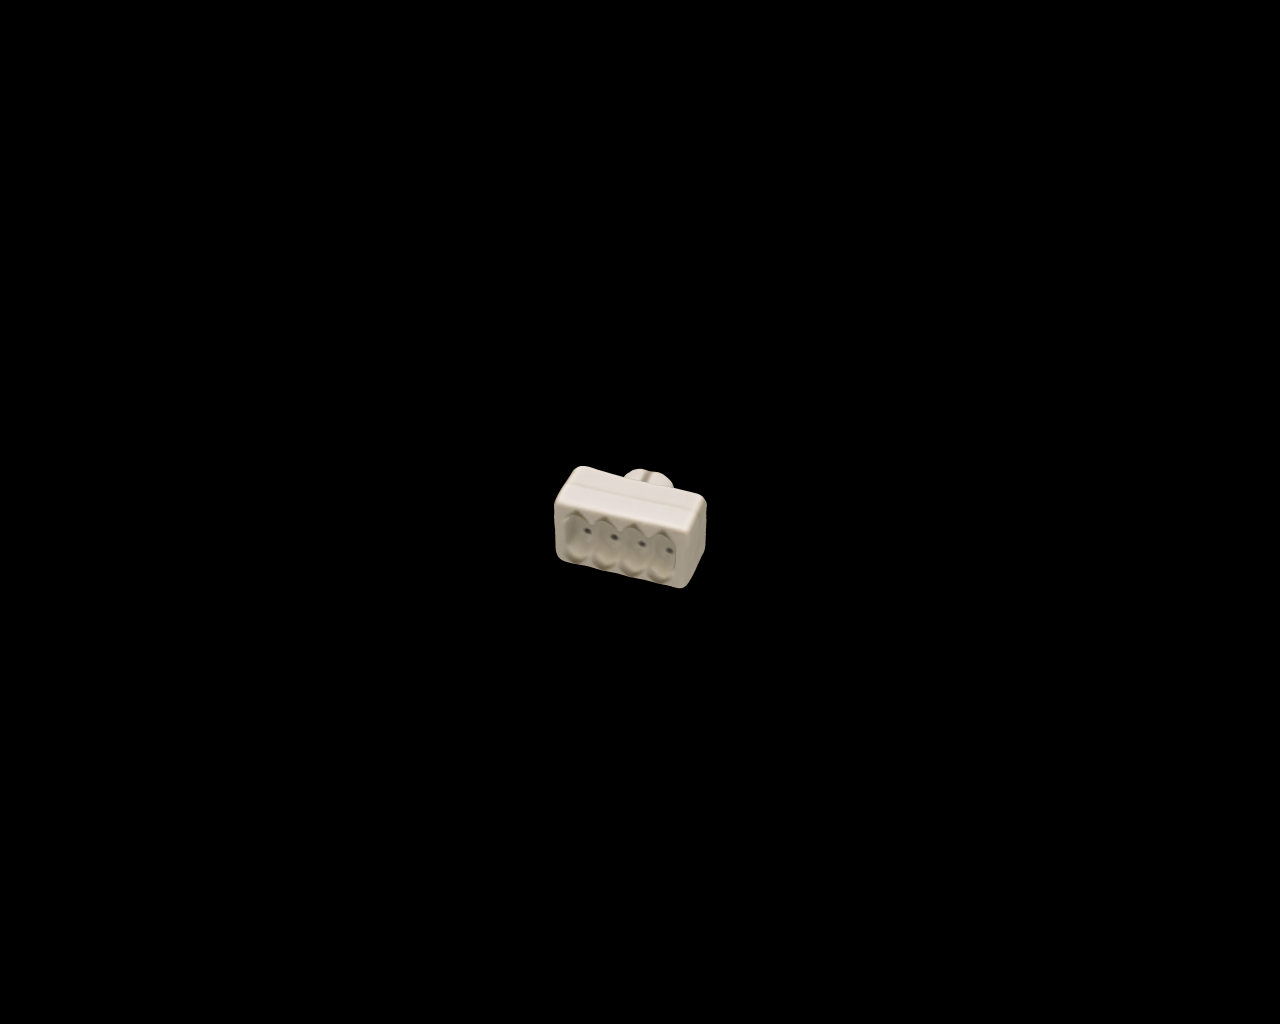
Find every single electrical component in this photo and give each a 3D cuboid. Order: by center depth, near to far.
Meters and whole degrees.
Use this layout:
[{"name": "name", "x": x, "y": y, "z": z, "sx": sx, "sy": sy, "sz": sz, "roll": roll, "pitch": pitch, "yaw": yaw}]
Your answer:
[{"name": "electrical component", "x": 0.001, "y": -0.003, "z": 0.650, "sx": 0.083, "sy": 0.047, "sz": 0.076, "roll": 14, "pitch": 44, "yaw": 15}]
